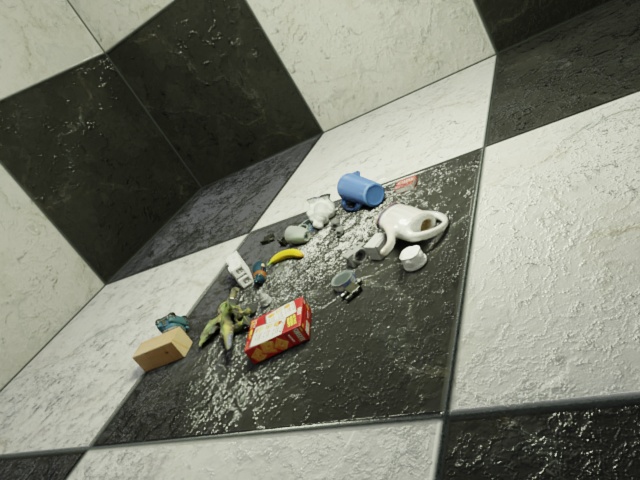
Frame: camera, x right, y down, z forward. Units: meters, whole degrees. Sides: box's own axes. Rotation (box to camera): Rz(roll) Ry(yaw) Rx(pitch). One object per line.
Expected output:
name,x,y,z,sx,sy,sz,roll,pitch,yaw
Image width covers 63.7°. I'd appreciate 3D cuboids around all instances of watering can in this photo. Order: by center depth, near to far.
watering can,0.277,-0.043,1.758,0.351,0.102,0.226,-21,30,-32

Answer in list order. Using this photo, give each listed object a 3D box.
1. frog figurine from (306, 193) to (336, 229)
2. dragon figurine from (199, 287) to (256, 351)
frog figurine,0.007,-0.120,2.378,0.137,0.162,0.120,-4,-20,-7
dragon figurine,-0.373,0.333,1.961,0.240,0.121,0.418,-43,15,23
